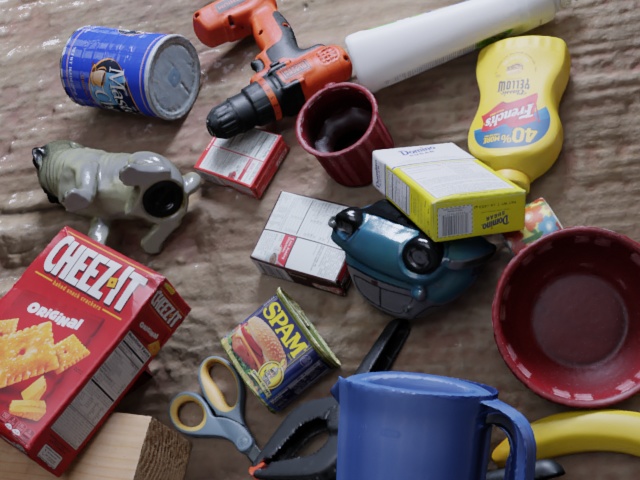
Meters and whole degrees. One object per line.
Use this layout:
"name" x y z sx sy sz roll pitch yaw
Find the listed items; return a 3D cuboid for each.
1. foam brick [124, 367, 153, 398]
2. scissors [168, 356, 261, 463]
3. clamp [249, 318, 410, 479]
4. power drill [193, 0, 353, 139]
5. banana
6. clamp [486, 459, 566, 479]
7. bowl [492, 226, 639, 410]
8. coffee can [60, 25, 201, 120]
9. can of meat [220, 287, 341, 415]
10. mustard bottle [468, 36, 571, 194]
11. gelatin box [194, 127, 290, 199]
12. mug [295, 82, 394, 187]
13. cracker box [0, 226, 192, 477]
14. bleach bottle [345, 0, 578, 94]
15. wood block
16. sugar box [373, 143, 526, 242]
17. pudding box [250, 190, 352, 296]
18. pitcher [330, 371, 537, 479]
"foam brick" -0.227 0.129 1.145 0.051 0.078 0.053 -37 52 1
"scissors" -0.094 0.209 1.080 0.096 0.016 0.202 -30 56 8
"clamp" 0.025 0.169 1.023 0.210 0.036 0.164 -27 39 11
"power drill" -0.079 -0.212 1.260 0.184 0.057 0.188 -27 56 -11
"banana" 0.249 0.181 0.930 0.198 0.037 0.069 6 68 27
"clamp" 0.128 0.246 0.949 0.172 0.039 0.120 2 71 32
"bowl" 0.237 0.071 0.966 0.162 0.055 0.162 -1 83 9
"coffee can" -0.233 -0.207 1.314 0.140 0.102 0.102 12 69 29
"can of meat" -0.042 0.114 1.085 0.084 0.057 0.102 -40 54 3
"mustard bottle" 0.202 -0.117 1.100 0.096 0.058 0.191 -1 63 25
"gelatin box" -0.090 -0.095 1.235 0.089 0.030 0.073 20 72 30
"mug" 0.028 -0.120 1.164 0.093 0.081 0.117 -25 56 11
"cracker box" -0.261 0.105 1.075 0.164 0.072 0.213 24 67 34
"bleach bottle" 0.156 -0.232 1.171 0.251 0.102 0.068 -19 94 6
"wood block" -0.249 0.227 1.094 0.206 0.090 0.090 2 64 24
"sugar box" 0.121 -0.050 1.043 0.093 0.048 0.176 -7 19 -13
"pudding box" -0.008 0.002 1.141 0.114 0.039 0.090 15 70 27
"pitcher" 0.081 0.232 0.877 0.145 0.149 0.243 4 90 -11
